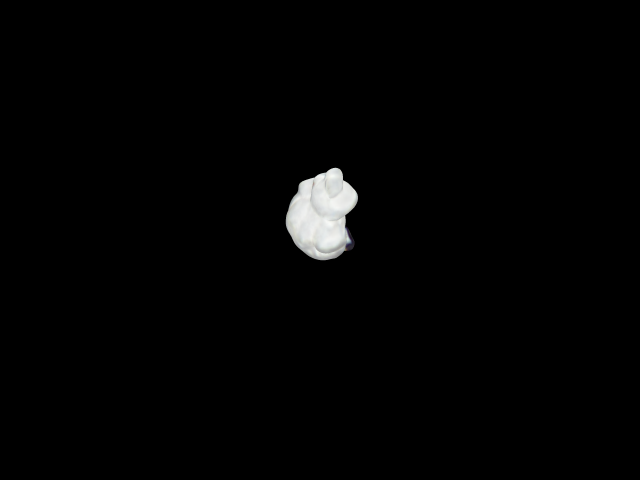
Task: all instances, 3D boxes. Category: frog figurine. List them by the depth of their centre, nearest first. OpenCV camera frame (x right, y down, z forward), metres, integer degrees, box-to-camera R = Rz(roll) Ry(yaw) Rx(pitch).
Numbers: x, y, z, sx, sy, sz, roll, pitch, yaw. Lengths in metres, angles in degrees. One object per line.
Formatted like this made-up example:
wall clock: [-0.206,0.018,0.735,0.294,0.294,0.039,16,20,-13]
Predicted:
frog figurine: [0.003,-0.043,0.850,0.123,0.139,0.157,-10,-18,-3]
